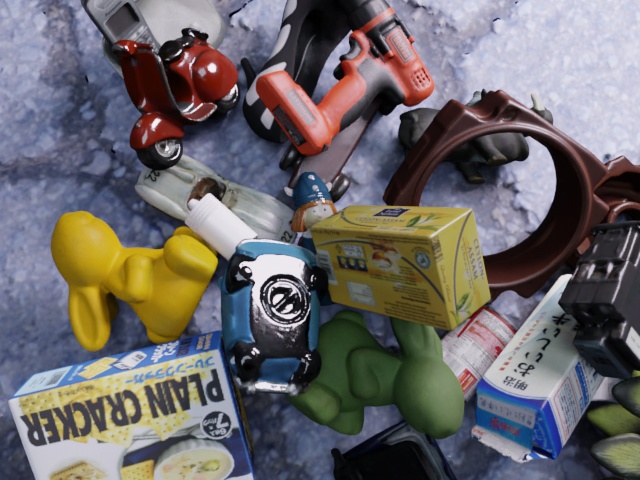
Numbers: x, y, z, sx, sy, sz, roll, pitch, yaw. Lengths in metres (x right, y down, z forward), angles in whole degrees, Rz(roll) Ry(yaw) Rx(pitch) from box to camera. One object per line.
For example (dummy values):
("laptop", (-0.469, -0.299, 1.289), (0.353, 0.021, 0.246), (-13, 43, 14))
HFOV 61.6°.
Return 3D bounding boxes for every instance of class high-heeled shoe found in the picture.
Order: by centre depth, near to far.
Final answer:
("high-heeled shoe", (0.003, -0.229, 0.656), (0.249, 0.086, 0.145), (-34, 63, 10))

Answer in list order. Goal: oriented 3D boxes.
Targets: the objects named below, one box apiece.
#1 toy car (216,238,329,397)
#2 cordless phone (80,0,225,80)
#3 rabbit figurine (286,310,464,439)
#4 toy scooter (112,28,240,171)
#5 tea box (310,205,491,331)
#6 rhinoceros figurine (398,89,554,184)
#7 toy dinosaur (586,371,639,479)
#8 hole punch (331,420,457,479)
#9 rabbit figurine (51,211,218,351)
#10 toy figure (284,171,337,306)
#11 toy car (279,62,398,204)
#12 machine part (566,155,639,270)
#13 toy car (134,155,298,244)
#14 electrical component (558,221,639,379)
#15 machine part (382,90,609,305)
("toy car", (-0.056, 0.086, 0.569), (0.109, 0.103, 0.161), (8, 65, -23))
("cordless phone", (-0.193, -0.258, 0.612), (0.089, 0.184, 0.146), (42, 82, 8))
("rabbit figurine", (0.078, 0.148, 0.580), (0.170, 0.121, 0.159), (11, 59, 32))
("toy scooter", (-0.165, -0.179, 0.604), (0.075, 0.135, 0.184), (6, 47, 31))
("tea box", (0.075, 0.020, 0.542), (0.068, 0.170, 0.098), (-30, 113, -34))
("rhinoceros figurine", (0.193, -0.132, 0.671), (0.190, 0.073, 0.112), (-4, 71, -1))
("toy dinosaur", (0.381, 0.213, 0.541), (0.199, 0.105, 0.471), (31, 75, 22))
("hole punch", (0.090, 0.271, 0.601), (0.116, 0.092, 0.142), (-30, 86, 23))
("rabbit figurine", (-0.217, 0.037, 0.600), (0.173, 0.122, 0.162), (29, 104, -18))
("toy figure", (0.000, -0.002, 0.626), (0.064, 0.058, 0.154), (-20, 108, -41))
("toy car", (0.025, -0.137, 0.669), (0.089, 0.053, 0.202), (33, 81, -16))
("machine part", (0.377, -0.012, 0.665), (0.179, 0.056, 0.179), (1, 81, -4))
("toy car", (-0.122, -0.041, 0.645), (0.202, 0.056, 0.073), (26, 81, 2))
("electrical component", (0.300, 0.065, 0.529), (0.114, 0.058, 0.134), (44, 65, -17))
("machine part", (0.188, -0.043, 0.594), (0.201, 0.087, 0.201), (31, 110, -11))
